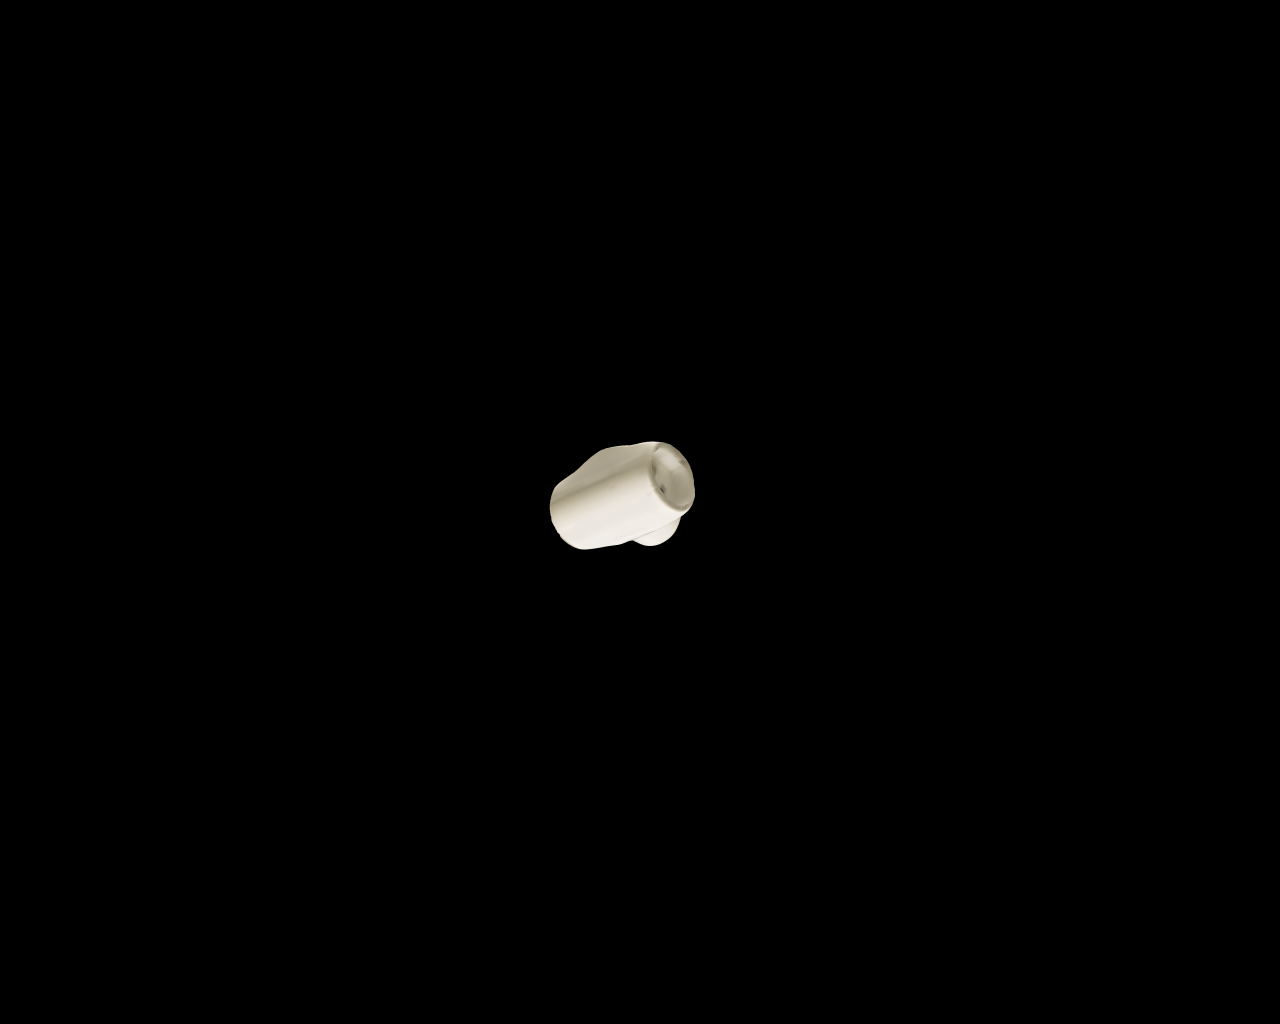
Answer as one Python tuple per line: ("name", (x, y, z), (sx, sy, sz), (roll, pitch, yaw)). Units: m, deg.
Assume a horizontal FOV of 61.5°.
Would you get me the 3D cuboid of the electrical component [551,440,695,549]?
("electrical component", (0.001, -0.003, 0.650), (0.077, 0.043, 0.079), (-22, -36, 34))
